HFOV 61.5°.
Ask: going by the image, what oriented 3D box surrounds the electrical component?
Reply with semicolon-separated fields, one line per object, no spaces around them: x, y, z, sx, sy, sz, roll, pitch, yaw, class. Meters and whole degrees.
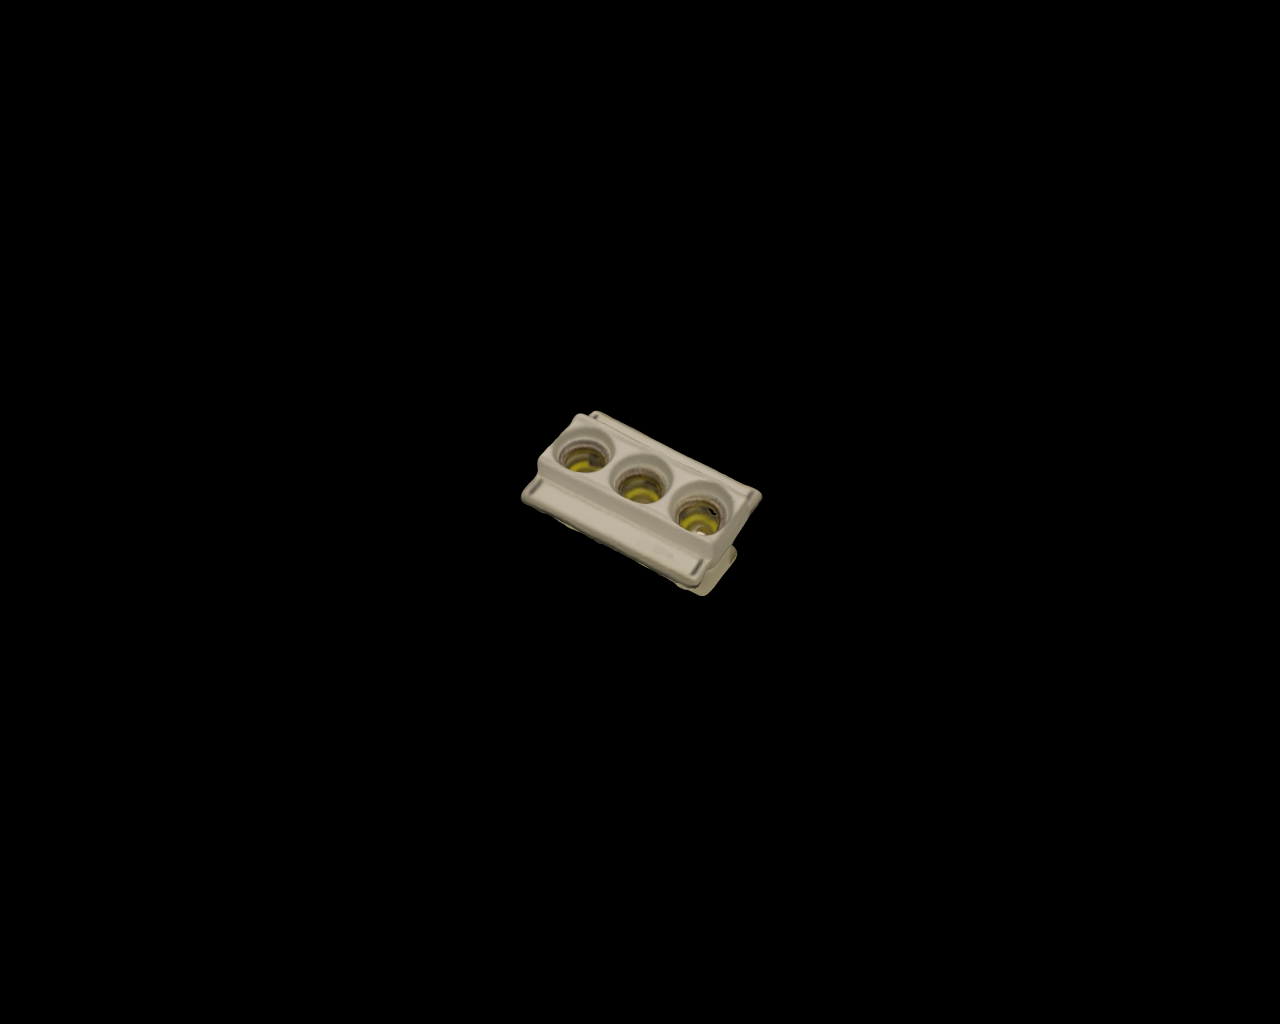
0.001;-0.003;0.650;0.121;0.079;0.063;27;-33;19;electrical component
